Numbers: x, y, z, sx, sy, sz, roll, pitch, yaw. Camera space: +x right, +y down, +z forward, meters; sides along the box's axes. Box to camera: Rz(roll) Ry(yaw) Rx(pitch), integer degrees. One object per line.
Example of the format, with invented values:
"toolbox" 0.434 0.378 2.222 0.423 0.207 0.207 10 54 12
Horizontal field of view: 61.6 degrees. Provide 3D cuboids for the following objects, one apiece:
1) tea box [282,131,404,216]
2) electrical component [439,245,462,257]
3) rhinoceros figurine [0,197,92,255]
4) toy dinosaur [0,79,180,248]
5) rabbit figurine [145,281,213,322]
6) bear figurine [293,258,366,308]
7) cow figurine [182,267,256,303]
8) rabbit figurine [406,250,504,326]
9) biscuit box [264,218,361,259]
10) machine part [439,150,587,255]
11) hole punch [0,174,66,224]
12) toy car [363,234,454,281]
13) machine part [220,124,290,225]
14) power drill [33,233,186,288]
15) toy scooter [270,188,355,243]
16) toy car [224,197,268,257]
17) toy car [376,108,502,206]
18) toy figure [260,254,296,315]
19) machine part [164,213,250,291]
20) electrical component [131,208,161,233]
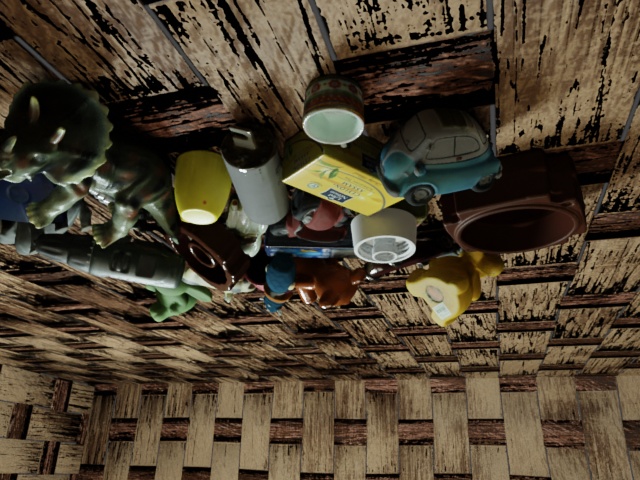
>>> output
"tea box" 0.040 -0.101 0.772 0.169 0.068 0.098 17 151 -34
"electrical component" 0.276 0.031 1.122 0.094 0.021 0.063 -19 149 38
"rhinoceros figurine" -0.484 -0.031 0.930 0.190 0.112 0.073 -25 176 23
"toy dinosaur" -0.291 -0.093 0.758 0.192 0.131 0.404 -34 157 20
"rabbit figurine" -0.328 0.114 1.235 0.159 0.121 0.170 -1 160 -9
"bear figurine" 0.020 0.084 1.065 0.196 0.120 0.131 32 162 50
"cow figurine" -0.223 0.078 1.193 0.195 0.085 0.127 17 147 -37
"rabbit figurine" 0.270 0.055 1.018 0.173 0.122 0.162 -30 160 -35
"biscuit box" -0.002 -0.003 1.012 0.203 0.063 0.059 2 158 1
"machine part" 0.307 -0.048 0.854 0.201 0.087 0.201 -11 152 29
"hole punch" -0.448 -0.086 0.823 0.142 0.092 0.115 6 153 -2
"toy car" 0.171 0.029 1.036 0.202 0.053 0.089 -14 161 -33
"machine part" -0.090 -0.091 0.791 0.079 0.079 0.243 1 155 3
"power drill" -0.347 0.026 0.936 0.232 0.086 0.207 13 173 -8
"toy scooter" 0.003 -0.039 0.914 0.135 0.075 0.184 12 158 -21
"toy car" -0.138 -0.022 0.985 0.073 0.056 0.201 7 156 -12
"toy car" 0.156 -0.116 0.692 0.162 0.109 0.102 -7 139 -2
"toy figure" -0.079 0.090 1.047 0.058 0.064 0.154 -14 146 -22
"machine part" -0.208 0.017 0.991 0.179 0.056 0.179 29 151 18
"electrical component" -0.306 -0.045 0.957 0.078 0.045 0.102 16 153 -27
